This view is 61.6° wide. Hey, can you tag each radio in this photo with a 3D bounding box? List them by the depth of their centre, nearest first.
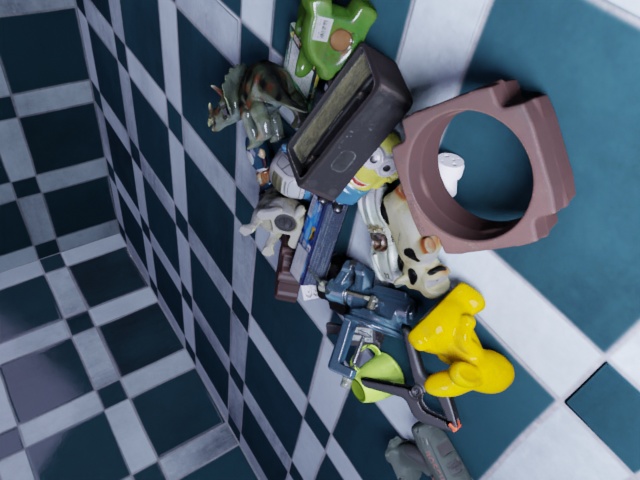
[{"bbox_3d":[0.040,-0.181,0.859,0.229,0.073,0.131,-50,36,32],"label":"radio"}]

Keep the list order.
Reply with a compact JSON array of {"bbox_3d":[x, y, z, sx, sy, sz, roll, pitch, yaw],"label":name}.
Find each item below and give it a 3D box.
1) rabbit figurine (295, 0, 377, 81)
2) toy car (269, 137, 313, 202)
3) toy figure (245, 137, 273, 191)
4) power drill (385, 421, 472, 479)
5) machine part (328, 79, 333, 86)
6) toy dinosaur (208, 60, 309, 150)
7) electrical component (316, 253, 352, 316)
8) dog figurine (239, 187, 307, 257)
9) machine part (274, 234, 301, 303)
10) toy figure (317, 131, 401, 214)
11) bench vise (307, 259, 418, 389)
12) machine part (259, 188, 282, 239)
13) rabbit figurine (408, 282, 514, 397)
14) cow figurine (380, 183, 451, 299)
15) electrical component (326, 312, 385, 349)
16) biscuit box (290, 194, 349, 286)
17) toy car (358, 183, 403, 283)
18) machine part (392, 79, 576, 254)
[{"bbox_3d":[0.012,-0.350,0.903,0.170,0.121,0.158,-110,22,-49],"label":"rabbit figurine"},{"bbox_3d":[-0.055,-0.140,1.156,0.162,0.103,0.109,53,150,29],"label":"toy car"},{"bbox_3d":[-0.141,-0.183,1.326,0.064,0.058,0.154,-60,-45,-72],"label":"toy figure"},{"bbox_3d":[0.232,0.490,1.127,0.232,0.086,0.207,66,156,7],"label":"power drill"},{"bbox_3d":[0.037,-0.176,0.996,0.079,0.079,0.242,36,138,45],"label":"machine part"},{"bbox_3d":[-0.118,-0.300,1.112,0.405,0.131,0.192,-7,106,63],"label":"toy dinosaur"},{"bbox_3d":[0.041,0.100,1.206,0.115,0.058,0.134,19,125,57],"label":"electrical component"},{"bbox_3d":[-0.081,-0.078,1.222,0.172,0.191,0.121,-16,125,28],"label":"dog figurine"},{"bbox_3d":[-0.074,0.060,1.291,0.179,0.056,0.179,-171,89,-82],"label":"machine part"},{"bbox_3d":[0.067,-0.122,0.932,0.180,0.082,0.089,-40,49,44],"label":"toy figure"},{"bbox_3d":[0.068,0.165,1.054,0.224,0.240,0.128,16,170,23],"label":"bench vise"},{"bbox_3d":[-0.116,-0.071,1.378,0.138,0.039,0.084,68,157,-2],"label":"machine part"},{"bbox_3d":[0.233,0.177,0.854,0.173,0.162,0.122,45,136,5],"label":"rabbit figurine"},{"bbox_3d":[0.160,0.007,0.903,0.127,0.085,0.195,-33,79,61],"label":"cow figurine"},{"bbox_3d":[0.077,0.188,1.154,0.119,0.048,0.074,1,118,21],"label":"electrical component"},{"bbox_3d":[-0.002,-0.003,1.133,0.059,0.063,0.202,46,125,47],"label":"biscuit box"},{"bbox_3d":[0.117,-0.015,0.991,0.074,0.056,0.201,7,116,59],"label":"toy car"},{"bbox_3d":[0.209,-0.091,0.700,0.201,0.087,0.201,-12,103,46],"label":"machine part"}]
